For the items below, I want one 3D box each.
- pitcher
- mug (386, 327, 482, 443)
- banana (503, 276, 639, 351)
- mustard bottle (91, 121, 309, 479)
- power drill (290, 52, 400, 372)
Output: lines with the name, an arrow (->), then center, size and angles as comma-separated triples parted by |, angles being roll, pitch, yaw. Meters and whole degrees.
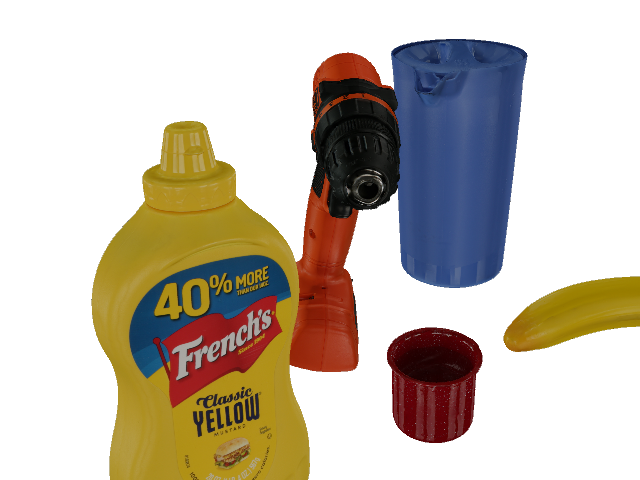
pitcher -> 0.144, -0.083, 1.103 | 0.149, 0.243, 0.145 | -8, 24, -15
mug -> 0.120, 0.141, 1.068 | 0.093, 0.081, 0.117 | 22, 39, 34
banana -> 0.227, 0.054, 0.775 | 0.197, 0.037, 0.069 | 2, 35, -3
mustard bottle -> -0.055, 0.040, 0.492 | 0.096, 0.192, 0.058 | -12, 22, -26
power drill -> 0.012, -0.011, 0.690 | 0.057, 0.188, 0.184 | 8, 27, -5
